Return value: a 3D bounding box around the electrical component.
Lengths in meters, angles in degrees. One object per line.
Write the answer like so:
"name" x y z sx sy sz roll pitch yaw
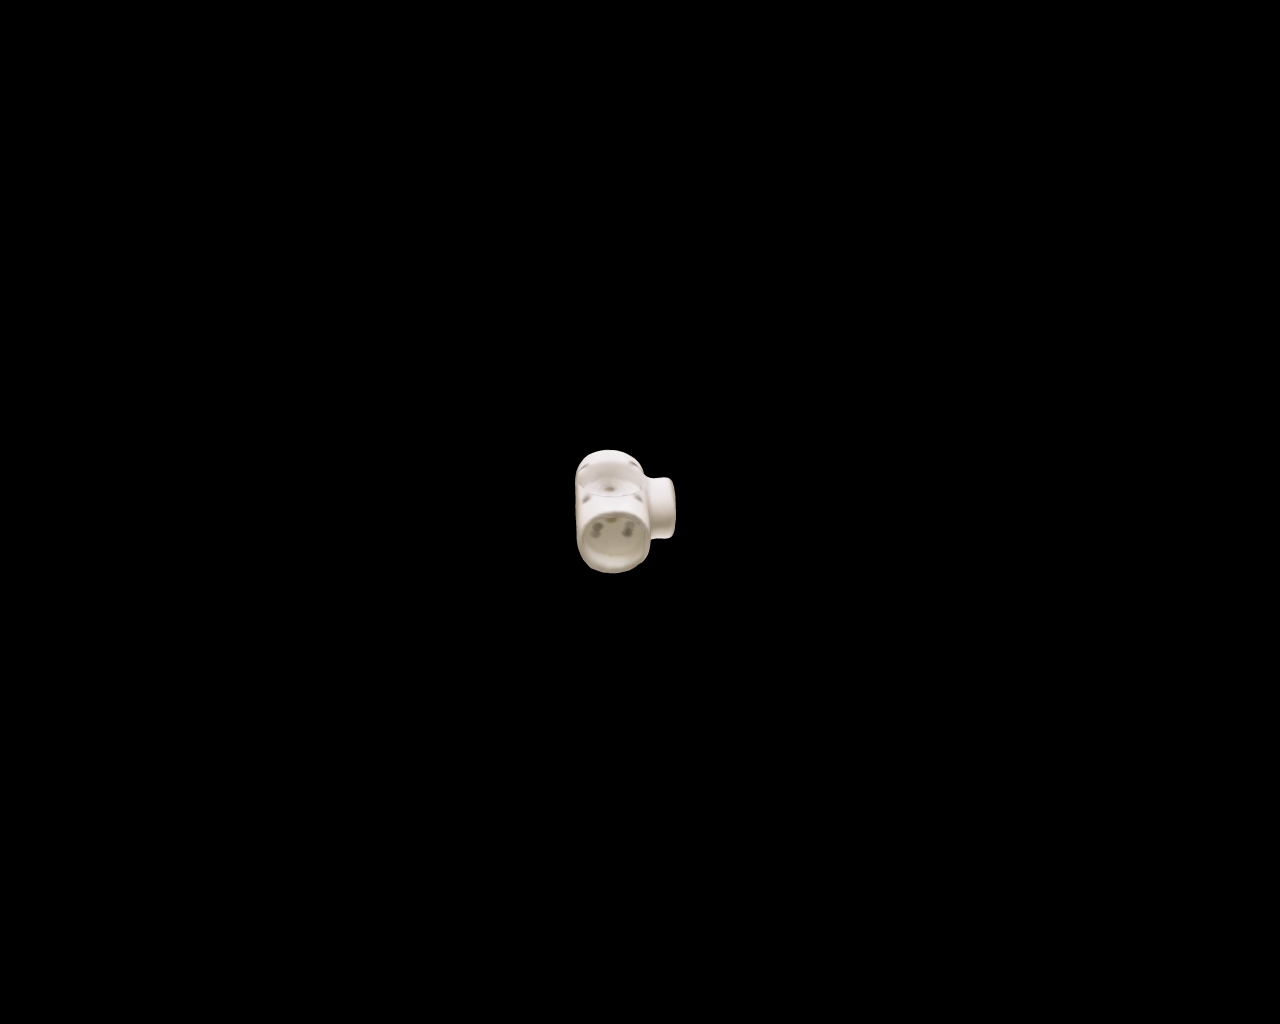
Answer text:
"electrical component" 0.001 -0.003 0.650 0.079 0.044 0.077 -2 31 -3
